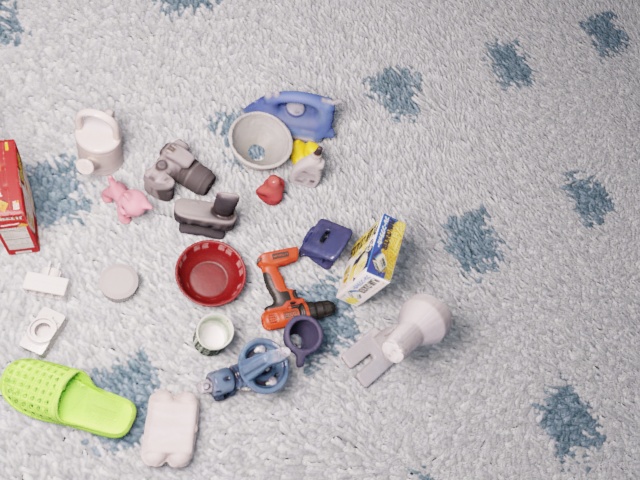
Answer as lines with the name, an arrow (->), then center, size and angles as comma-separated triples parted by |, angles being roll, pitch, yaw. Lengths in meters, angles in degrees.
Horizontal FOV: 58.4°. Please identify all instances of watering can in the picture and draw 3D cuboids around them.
watering can -> -0.498, -0.225, 1.291 | 0.101, 0.194, 0.173 | -5, 71, -19

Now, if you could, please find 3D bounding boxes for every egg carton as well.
egg carton -> -0.306, 0.388, 1.179 | 0.107, 0.069, 0.150 | 7, 67, -15

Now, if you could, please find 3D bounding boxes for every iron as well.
iron -> -0.072, -0.349, 1.510 | 0.259, 0.141, 0.118 | 6, 67, -16

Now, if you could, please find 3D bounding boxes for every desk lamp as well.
desk lamp -> 0.181, 0.233, 1.321 | 0.204, 0.213, 0.118 | -36, 83, -27

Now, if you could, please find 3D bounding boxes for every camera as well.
camera -> -0.329, -0.158, 1.372 | 0.137, 0.100, 0.143 | 32, 63, -4

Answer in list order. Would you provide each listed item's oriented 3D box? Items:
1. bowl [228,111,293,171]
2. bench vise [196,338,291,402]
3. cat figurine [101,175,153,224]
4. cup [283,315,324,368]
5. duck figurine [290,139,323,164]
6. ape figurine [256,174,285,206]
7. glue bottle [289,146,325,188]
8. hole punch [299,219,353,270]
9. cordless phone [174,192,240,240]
bowl -> -0.158, -0.242, 1.477 | 0.168, 0.074, 0.167 | 7, 67, -16
bench vise -> -0.141, 0.281, 1.192 | 0.208, 0.219, 0.121 | -35, 82, -26
cat figurine -> -0.439, -0.095, 1.301 | 0.067, 0.117, 0.128 | -40, 85, -27
cup -> -0.048, 0.239, 1.310 | 0.092, 0.095, 0.118 | 11, 66, -14
duck figurine -> -0.030, -0.229, 1.508 | 0.078, 0.086, 0.104 | -37, 83, -27
ape figurine -> -0.120, -0.133, 1.436 | 0.078, 0.092, 0.076 | -10, 72, -21
glue bottle -> -0.022, -0.189, 1.445 | 0.078, 0.173, 0.037 | 16, 65, -11
hole punch -> 0.013, 0.005, 1.425 | 0.101, 0.091, 0.109 | 34, 63, -3
cordless phone -> -0.258, -0.080, 1.317 | 0.148, 0.185, 0.094 | 6, 67, -16
